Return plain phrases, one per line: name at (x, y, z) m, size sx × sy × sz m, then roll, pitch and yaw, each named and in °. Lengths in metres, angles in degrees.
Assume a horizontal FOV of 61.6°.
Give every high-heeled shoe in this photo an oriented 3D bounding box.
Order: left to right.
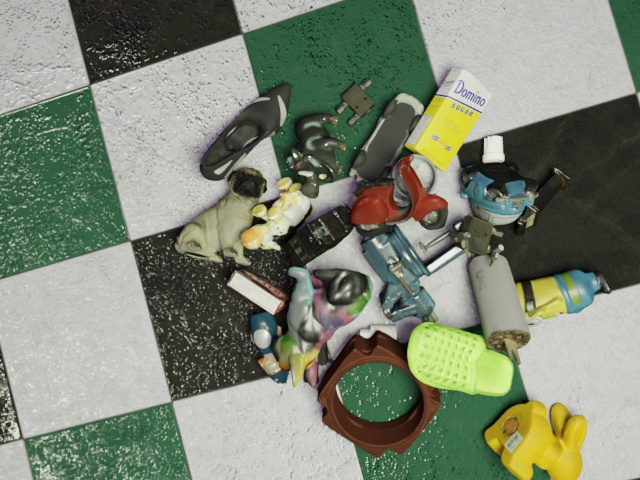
high-heeled shoe at (-0.147, -0.220, 1.052) m, size 0.086 × 0.145 × 0.248 m, roll 35°, pitch 95°, yaw 6°

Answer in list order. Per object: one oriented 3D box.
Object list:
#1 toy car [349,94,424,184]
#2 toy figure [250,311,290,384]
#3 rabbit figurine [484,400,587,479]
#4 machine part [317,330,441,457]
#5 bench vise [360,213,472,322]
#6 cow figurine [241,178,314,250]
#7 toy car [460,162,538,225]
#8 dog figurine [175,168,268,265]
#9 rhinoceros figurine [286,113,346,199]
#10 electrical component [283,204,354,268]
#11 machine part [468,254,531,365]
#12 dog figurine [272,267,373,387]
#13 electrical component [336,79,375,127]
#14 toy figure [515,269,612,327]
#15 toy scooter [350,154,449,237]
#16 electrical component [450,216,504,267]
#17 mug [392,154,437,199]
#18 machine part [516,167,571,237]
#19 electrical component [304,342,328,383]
toy car at (0.132, -0.192, 1.062) m, size 0.073 × 0.056 × 0.201 m, roll 31°, pitch 95°, yaw 0°
toy figure at (-0.102, 0.221, 1.088) m, size 0.064 × 0.058 × 0.154 m, roll -18°, pitch 88°, yaw 45°
rabbit figurine at (0.422, 0.381, 1.005) m, size 0.173 × 0.122 × 0.162 m, roll 39°, pitch 85°, yaw -8°
machine part at (0.111, 0.292, 1.020) m, size 0.201 × 0.087 × 0.201 m, roll 33°, pitch 105°, yaw -2°
bench vise at (0.202, 0.045, 1.021) m, size 0.240 × 0.129 × 0.223 m, roll -35°, pitch 88°, yaw 10°
cow figurine at (-0.082, -0.033, 1.055) m, size 0.068 × 0.098 × 0.167 m, roll 23°, pitch 65°, yaw 41°
toy car at (0.331, -0.080, 1.000) m, size 0.109 × 0.162 × 0.102 m, roll -10°, pitch 119°, yaw -10°
dog figurine at (-0.203, -0.056, 1.092) m, size 0.172 × 0.121 × 0.190 m, roll 7°, pitch 76°, yaw 4°
rhinoceros figurine at (-0.010, -0.165, 1.030) m, size 0.112 × 0.073 × 0.190 m, roll 3°, pitch 58°, yaw -9°
electrical component at (-0.002, -0.003, 1.038) m, size 0.115 × 0.134 × 0.058 m, roll -28°, pitch 81°, yaw -37°
machine part at (0.321, 0.110, 0.971) m, size 0.079 × 0.079 × 0.243 m, roll -7°, pitch 49°, yaw 7°
dog figurine at (0.001, 0.165, 0.999) m, size 0.192 × 0.108 × 0.219 m, roll 1°, pitch 79°, yaw 26°
electrical component at (0.079, -0.279, 1.086) m, size 0.094 × 0.021 × 0.063 m, roll -45°, pitch 85°, yaw 4°
toy figure at (0.440, 0.102, 1.005) m, size 0.180 × 0.082 × 0.089 m, roll -25°, pitch 51°, yaw 14°
toy scooter at (0.130, -0.079, 0.949) m, size 0.184 × 0.075 × 0.135 m, roll -5°, pitch 111°, yaw 28°
electrical component at (0.286, 0.000, 0.965) m, size 0.102 × 0.045 × 0.078 m, roll 25°, pitch 85°, yaw -22°
mug at (0.190, -0.109, 1.026) m, size 0.081 × 0.107 × 0.109 m, roll -31°, pitch 89°, yaw 14°
machine part at (0.418, -0.071, 1.020) m, size 0.039 × 0.084 × 0.139 m, roll 38°, pitch 85°, yaw 31°
electrical component at (-0.021, 0.231, 1.081) m, size 0.075 × 0.047 × 0.119 m, roll 4°, pitch 88°, yaw 8°
